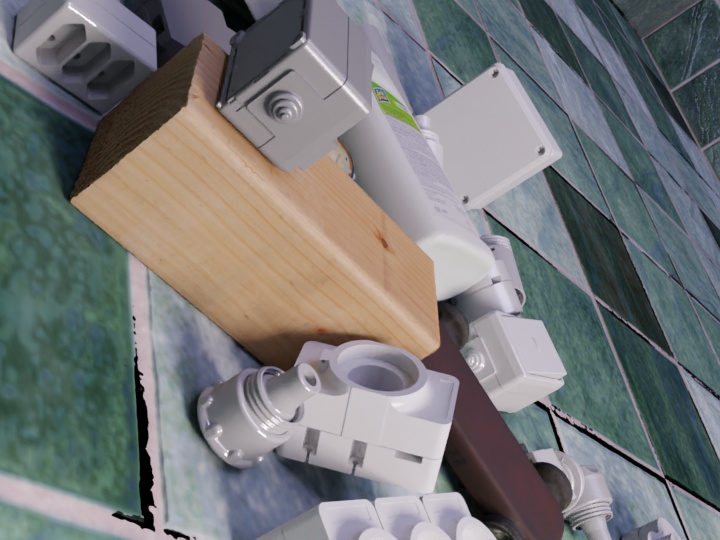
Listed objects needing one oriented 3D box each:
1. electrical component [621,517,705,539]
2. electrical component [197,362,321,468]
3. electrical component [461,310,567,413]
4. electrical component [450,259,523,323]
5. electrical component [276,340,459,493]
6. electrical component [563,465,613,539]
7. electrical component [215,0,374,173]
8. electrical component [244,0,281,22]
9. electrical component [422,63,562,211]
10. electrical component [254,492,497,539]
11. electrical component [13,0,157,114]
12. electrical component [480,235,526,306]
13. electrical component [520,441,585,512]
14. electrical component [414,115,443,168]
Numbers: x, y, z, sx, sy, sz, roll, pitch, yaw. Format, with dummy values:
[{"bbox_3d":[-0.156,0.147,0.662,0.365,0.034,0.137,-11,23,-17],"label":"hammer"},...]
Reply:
[{"bbox_3d":[0.252,0.241,0.891,0.052,0.074,0.138,61,24,9],"label":"electrical component"},{"bbox_3d":[-0.048,0.069,0.549,0.048,0.062,0.048,42,28,-29],"label":"electrical component"},{"bbox_3d":[0.115,0.072,0.858,0.096,0.061,0.061,17,46,-56],"label":"electrical component"},{"bbox_3d":[0.106,0.024,0.909,0.055,0.055,0.047,1,62,-62],"label":"electrical component"},{"bbox_3d":[0.005,0.077,0.594,0.089,0.055,0.050,14,27,5],"label":"electrical component"},{"bbox_3d":[0.182,0.190,0.859,0.043,0.043,0.062,23,41,-51],"label":"electrical component"},{"bbox_3d":[-0.030,-0.097,0.566,0.061,0.062,0.096,44,26,-28],"label":"electrical component"},{"bbox_3d":[-0.070,-0.227,0.859,0.099,0.048,0.099,62,3,13],"label":"electrical component"},{"bbox_3d":[0.127,-0.131,1.075,0.108,0.109,0.056,61,22,9],"label":"electrical component"},{"bbox_3d":[0.019,0.168,0.554,0.150,0.062,0.089,15,47,-57],"label":"electrical component"},{"bbox_3d":[-0.158,-0.144,0.624,0.066,0.047,0.076,35,32,-40],"label":"electrical component"},{"bbox_3d":[0.121,-0.001,0.981,0.043,0.043,0.081,37,30,-37],"label":"electrical component"},{"bbox_3d":[0.139,0.161,0.812,0.055,0.048,0.066,2,58,-53],"label":"electrical component"},{"bbox_3d":[0.054,-0.109,0.973,0.043,0.043,0.062,27,59,-49],"label":"electrical component"}]
